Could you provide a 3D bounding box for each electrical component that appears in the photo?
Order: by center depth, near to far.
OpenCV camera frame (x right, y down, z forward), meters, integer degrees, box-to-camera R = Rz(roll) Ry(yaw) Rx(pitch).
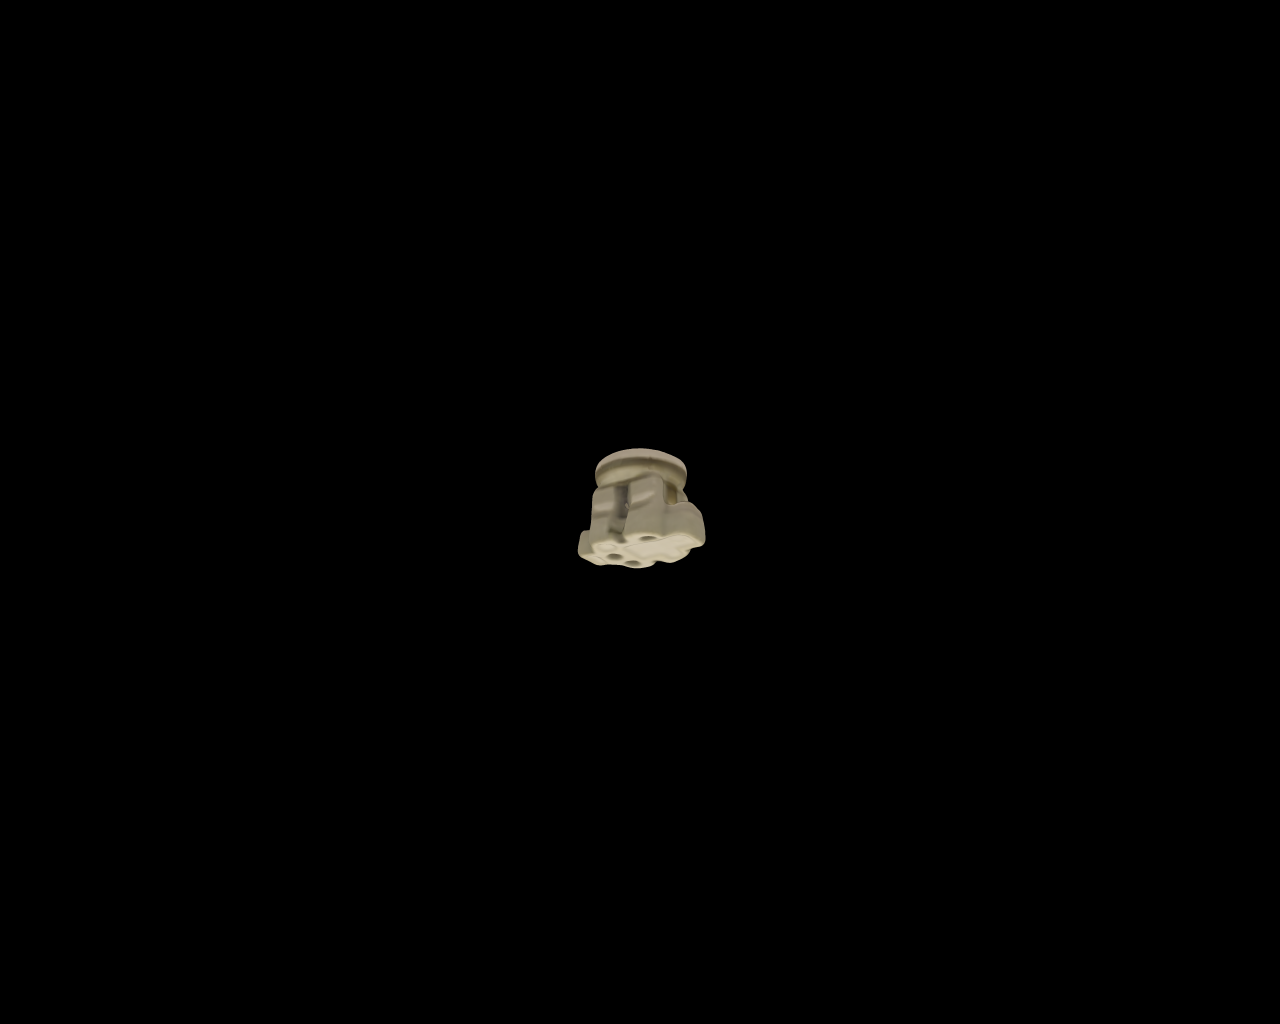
[{"bbox_3d":[0.001,-0.003,0.650,0.078,0.057,0.058,-14,-27,29],"label":"electrical component"}]
